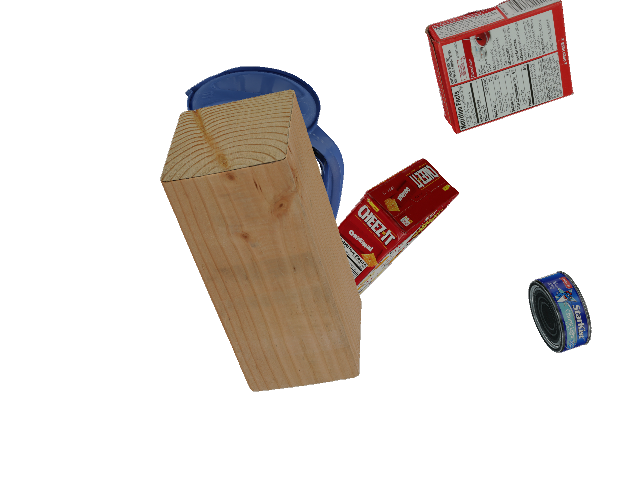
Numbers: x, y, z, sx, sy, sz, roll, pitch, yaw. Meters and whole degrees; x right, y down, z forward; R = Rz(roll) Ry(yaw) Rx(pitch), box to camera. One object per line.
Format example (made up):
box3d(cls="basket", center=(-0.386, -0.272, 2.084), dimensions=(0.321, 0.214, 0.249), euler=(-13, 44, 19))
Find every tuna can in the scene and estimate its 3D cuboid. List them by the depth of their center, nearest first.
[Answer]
box3d(cls="tuna can", center=(0.262, 0.079, 1.174), dimensions=(0.033, 0.086, 0.086), euler=(-17, 3, -9))

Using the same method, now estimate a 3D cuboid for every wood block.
box3d(cls="wood block", center=(-0.037, 0.006, 0.793), dimensions=(0.090, 0.206, 0.090), euler=(-10, 37, 12))

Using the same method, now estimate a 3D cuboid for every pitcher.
box3d(cls="pitcher", center=(-0.064, -0.047, 1.130), dimensions=(0.145, 0.243, 0.149), euler=(-6, 43, -11))

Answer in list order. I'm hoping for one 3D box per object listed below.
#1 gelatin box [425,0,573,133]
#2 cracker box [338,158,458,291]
box3d(cls="gelatin box", center=(0.122, -0.122, 0.724), dimensions=(0.089, 0.073, 0.030), euler=(-18, 37, 1))
box3d(cls="cracker box", center=(0.048, 0.010, 1.276), dimensions=(0.214, 0.072, 0.164), euler=(-48, -8, 33))
